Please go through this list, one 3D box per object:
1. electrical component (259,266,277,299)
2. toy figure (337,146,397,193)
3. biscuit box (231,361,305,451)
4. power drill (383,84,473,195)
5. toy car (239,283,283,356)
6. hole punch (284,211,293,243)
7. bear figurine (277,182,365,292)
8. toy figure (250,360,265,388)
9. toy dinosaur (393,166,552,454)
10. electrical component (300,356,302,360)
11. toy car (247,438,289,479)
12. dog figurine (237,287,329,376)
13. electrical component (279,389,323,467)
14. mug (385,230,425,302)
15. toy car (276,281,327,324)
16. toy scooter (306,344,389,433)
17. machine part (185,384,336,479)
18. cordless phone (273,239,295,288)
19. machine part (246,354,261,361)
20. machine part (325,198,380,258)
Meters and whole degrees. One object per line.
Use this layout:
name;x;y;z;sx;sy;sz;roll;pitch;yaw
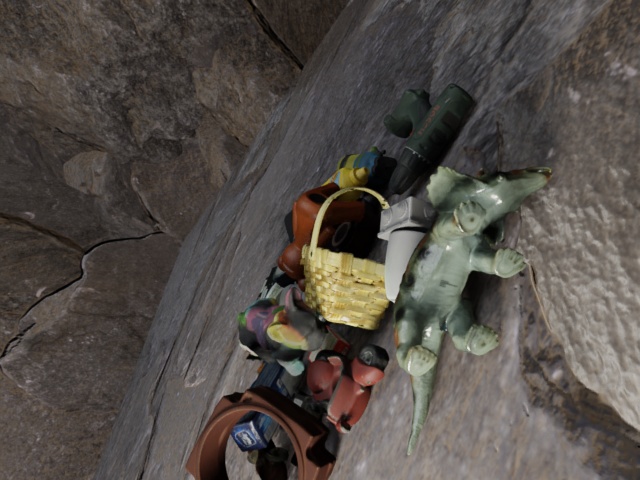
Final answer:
electrical component;-0.105;0.125;1.377;0.134;0.058;0.115;-21;42;62
toy figure;0.102;-0.159;1.199;0.082;0.089;0.180;-45;13;-11
biscuit box;-0.097;0.296;1.002;0.063;0.059;0.203;-22;16;28
power drill;0.190;-0.215;1.073;0.232;0.086;0.207;-53;17;18
toy car;-0.111;0.174;1.245;0.202;0.073;0.056;-56;-9;-24
hole punch;-0.021;-0.026;1.359;0.142;0.092;0.116;-35;63;47
bear figurine;-0.006;-0.003;1.088;0.120;0.132;0.195;39;131;38
toy figure;-0.118;0.306;1.165;0.064;0.057;0.154;-27;33;49
toy dinosaur;0.164;0.060;0.724;0.404;0.131;0.192;-64;7;6
electrical component;-0.057;0.256;1.131;0.094;0.021;0.063;-35;31;52
toy car;-0.102;0.392;0.977;0.202;0.053;0.089;-159;71;-69
dog figurine;-0.073;0.146;0.946;0.108;0.192;0.219;-58;-17;-22
electrical component;-0.036;0.329;0.941;0.119;0.047;0.075;-64;19;-13
mug;0.151;0.049;0.833;0.110;0.080;0.107;6;75;31
toy car;-0.046;0.142;1.140;0.161;0.103;0.109;-38;29;44
toy scooter;0.031;0.239;0.855;0.184;0.075;0.135;-26;37;53
machine part;-0.094;0.347;0.835;0.202;0.087;0.201;28;90;26
cordless phone;-0.043;0.012;1.229;0.146;0.089;0.184;-81;6;-78
machine part;-0.138;0.227;1.299;0.039;0.084;0.138;29;100;63
machine part;0.058;-0.007;1.152;0.179;0.056;0.179;-49;22;28
